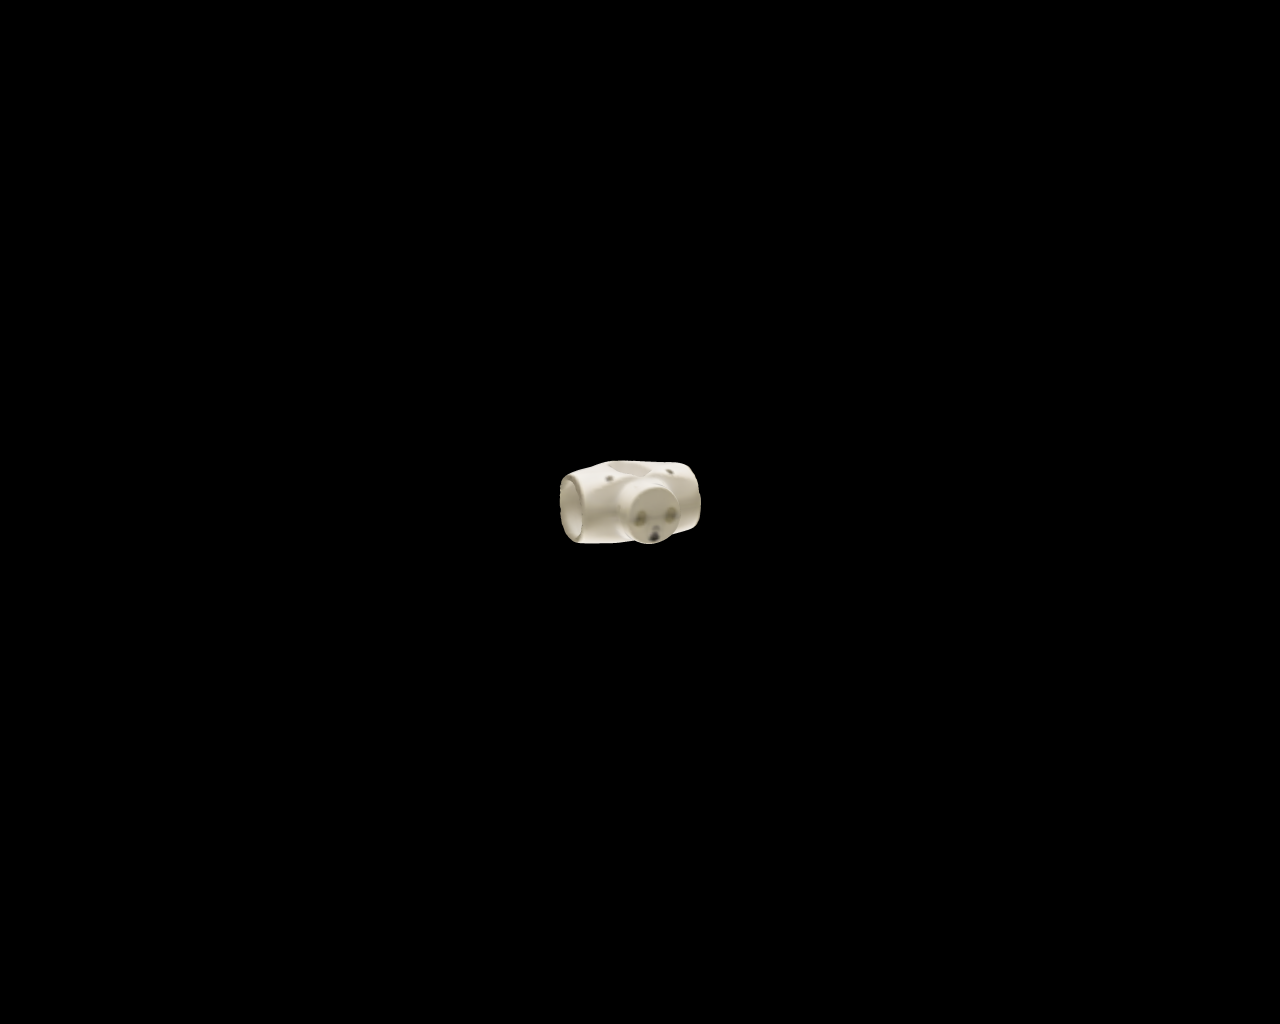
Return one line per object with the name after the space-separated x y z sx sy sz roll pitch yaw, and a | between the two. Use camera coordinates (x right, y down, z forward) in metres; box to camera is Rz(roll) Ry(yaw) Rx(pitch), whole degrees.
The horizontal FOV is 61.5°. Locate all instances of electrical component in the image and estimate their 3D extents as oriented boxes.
0.001 -0.003 0.650 0.077 0.043 0.079 -6 16 -22 | electrical component
